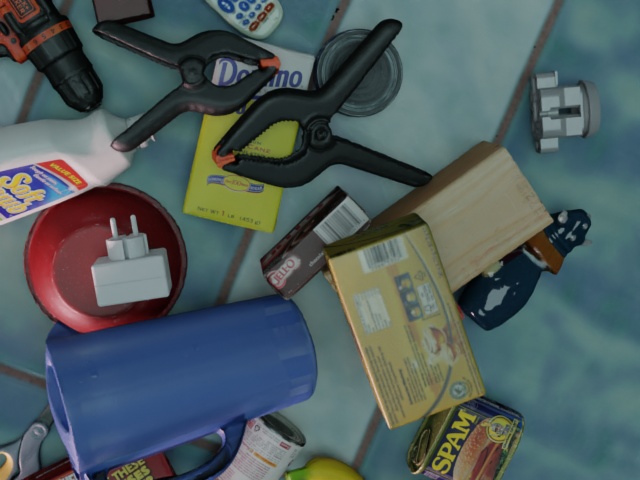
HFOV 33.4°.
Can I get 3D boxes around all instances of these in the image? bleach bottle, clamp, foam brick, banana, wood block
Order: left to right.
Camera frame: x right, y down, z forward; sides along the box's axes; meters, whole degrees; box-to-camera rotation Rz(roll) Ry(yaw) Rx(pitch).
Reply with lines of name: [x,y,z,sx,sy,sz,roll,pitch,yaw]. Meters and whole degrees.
bleach bottle: [-0.280,-0.070,1.000,0.251,0.068,0.102,-19,141,-2]
foam brick: [-0.190,-0.243,0.999,0.051,0.053,0.078,-12,99,-2]
clamp: [-0.125,-0.159,0.979,0.171,0.039,0.120,-18,96,-10]
clamp: [0.005,-0.096,1.004,0.210,0.036,0.164,-23,110,-7]
banana: [0.037,0.290,1.097,0.069,0.037,0.197,-40,104,-22]
wood block: [0.108,0.001,1.037,0.206,0.091,0.090,-35,100,2]

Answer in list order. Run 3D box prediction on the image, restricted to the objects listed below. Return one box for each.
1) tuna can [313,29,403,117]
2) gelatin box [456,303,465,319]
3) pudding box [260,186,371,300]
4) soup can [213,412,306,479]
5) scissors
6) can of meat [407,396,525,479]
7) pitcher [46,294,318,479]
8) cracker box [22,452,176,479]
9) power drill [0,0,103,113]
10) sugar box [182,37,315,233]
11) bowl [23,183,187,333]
tuna can: [0.037,-0.162,1.036,0.086,0.034,0.086,-1,99,-4]
gelatin box: [0.095,0.083,1.057,0.089,0.073,0.030,-39,100,2]
pudding box: [-0.007,0.001,1.030,0.113,0.090,0.039,-42,101,2]
soup can: [-0.070,0.223,1.070,0.068,0.068,0.102,36,94,-8]
scissors: [-0.276,0.211,1.081,0.202,0.016,0.096,-38,101,2]
can of meat: [0.150,0.205,1.089,0.084,0.057,0.102,25,97,-10]
pitcher: [-0.127,0.139,0.998,0.242,0.145,0.149,-14,113,-19]
cracker box: [-0.199,0.312,1.065,0.164,0.072,0.213,-25,99,-10]
power drill: [-0.320,-0.165,1.001,0.187,0.057,0.184,-32,96,-1]
sugar box: [-0.069,-0.103,1.032,0.093,0.048,0.176,12,99,-6]
bowl: [-0.211,0.026,1.037,0.162,0.055,0.162,-1,99,-4]
